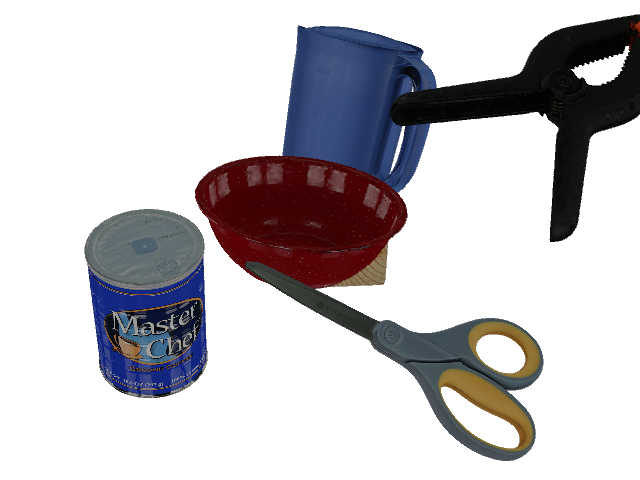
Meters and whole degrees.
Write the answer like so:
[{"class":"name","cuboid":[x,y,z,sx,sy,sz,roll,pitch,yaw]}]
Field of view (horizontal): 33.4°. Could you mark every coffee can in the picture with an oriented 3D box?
[{"class":"coffee can","cuboid":[-0.154,0.057,0.964,0.103,0.140,0.103,2,40,-2]}]

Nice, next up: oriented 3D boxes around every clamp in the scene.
[{"class":"clamp","cuboid":[0.179,-0.095,0.775,0.209,0.165,0.036,-31,-30,-17]}]

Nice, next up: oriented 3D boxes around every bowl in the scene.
[{"class":"bowl","cuboid":[-0.016,-0.008,0.818,0.162,0.055,0.162,5,27,-3]}]

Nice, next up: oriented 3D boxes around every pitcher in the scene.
[{"class":"pitcher","cuboid":[0.028,-0.099,1.126,0.145,0.243,0.149,9,16,-4]}]

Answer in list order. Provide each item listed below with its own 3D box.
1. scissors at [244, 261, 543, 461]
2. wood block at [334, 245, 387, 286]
[{"class":"scissors","cuboid":[0.057,0.051,0.652,0.096,0.202,0.016,-47,-3,-33]},{"class":"wood block","cuboid":[0.027,-0.028,1.408,0.090,0.090,0.206,-2,27,-6]}]
